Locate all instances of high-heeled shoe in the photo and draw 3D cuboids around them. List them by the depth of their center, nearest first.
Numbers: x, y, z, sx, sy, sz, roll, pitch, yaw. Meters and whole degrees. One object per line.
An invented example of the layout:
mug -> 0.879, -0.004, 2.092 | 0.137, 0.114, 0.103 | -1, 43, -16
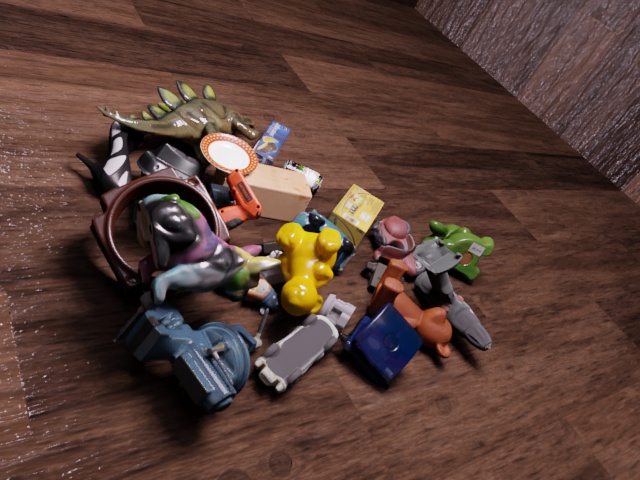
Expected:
high-heeled shoe -> -0.397, -0.177, 1.143 | 0.145, 0.086, 0.249 | 35, 41, 2

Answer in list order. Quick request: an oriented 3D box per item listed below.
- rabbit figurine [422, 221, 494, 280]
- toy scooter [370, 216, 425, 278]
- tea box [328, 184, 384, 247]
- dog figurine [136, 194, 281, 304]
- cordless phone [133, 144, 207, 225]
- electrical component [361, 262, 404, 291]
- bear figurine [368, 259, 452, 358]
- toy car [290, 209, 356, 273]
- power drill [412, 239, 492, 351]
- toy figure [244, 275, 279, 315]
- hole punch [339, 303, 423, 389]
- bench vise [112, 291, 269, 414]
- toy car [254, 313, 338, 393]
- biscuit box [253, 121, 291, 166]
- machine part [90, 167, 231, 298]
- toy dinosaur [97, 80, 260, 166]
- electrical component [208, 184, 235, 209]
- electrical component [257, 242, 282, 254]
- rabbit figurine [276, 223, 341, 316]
rabbit figurine -> 0.350, 0.013, 1.421 | 0.159, 0.121, 0.170 | 15, 20, -8
toy scooter -> 0.173, 0.013, 1.308 | 0.135, 0.075, 0.184 | 4, 48, -29
tea box -> 0.085, -0.059, 1.335 | 0.098, 0.068, 0.170 | 34, 35, 5
dog figurine -> -0.172, 0.015, 0.852 | 0.219, 0.191, 0.109 | -7, 21, -35
cordless phone -> -0.310, -0.089, 1.106 | 0.146, 0.089, 0.184 | 29, 51, -41
electrical component -> 0.144, 0.089, 1.224 | 0.102, 0.045, 0.078 | 20, 66, -9
bear figurine -> 0.204, 0.149, 1.123 | 0.196, 0.131, 0.120 | 26, 32, 5
toy car -> -0.002, -0.004, 1.186 | 0.161, 0.109, 0.103 | 29, 18, -15
power drill -> 0.281, 0.109, 1.158 | 0.086, 0.207, 0.232 | -35, 38, -6
toy figure -> -0.143, 0.084, 1.024 | 0.154, 0.058, 0.064 | 31, 75, -1
hole punch -> 0.121, 0.196, 1.023 | 0.142, 0.092, 0.116 | 51, 39, -5
bench vise -> -0.182, 0.166, 0.857 | 0.224, 0.128, 0.240 | 36, 15, 24
toy car -> -0.038, 0.198, 0.960 | 0.073, 0.056, 0.202 | 46, 40, 11
biscuit box -> -0.134, -0.242, 1.409 | 0.059, 0.062, 0.203 | 27, 36, -7
machine part -> -0.273, -0.010, 0.933 | 0.201, 0.087, 0.201 | -28, 86, -24
toy dinosaur -> -0.296, -0.276, 1.267 | 0.198, 0.105, 0.471 | 49, 29, 8
electrical component -> -0.206, -0.080, 1.121 | 0.048, 0.119, 0.075 | 9, 44, -30
electrical component -> -0.111, 0.016, 1.123 | 0.094, 0.063, 0.021 | -9, 93, -29
rabbit figurine -> -0.037, 0.074, 1.010 | 0.122, 0.162, 0.173 | 12, 44, -1
